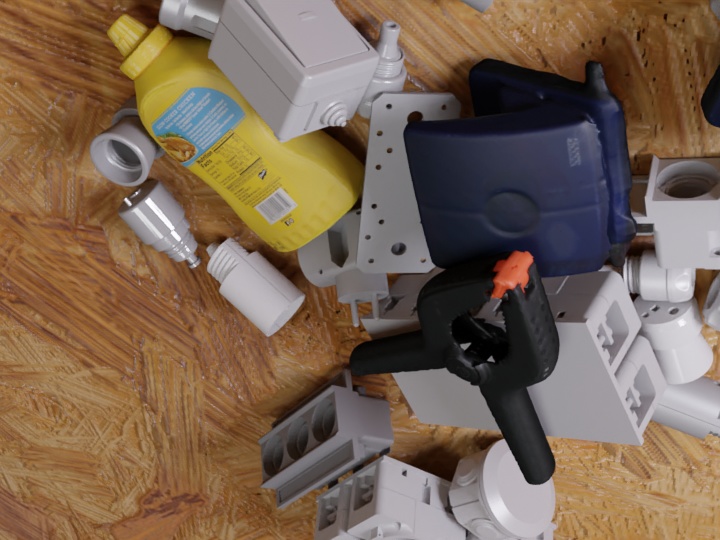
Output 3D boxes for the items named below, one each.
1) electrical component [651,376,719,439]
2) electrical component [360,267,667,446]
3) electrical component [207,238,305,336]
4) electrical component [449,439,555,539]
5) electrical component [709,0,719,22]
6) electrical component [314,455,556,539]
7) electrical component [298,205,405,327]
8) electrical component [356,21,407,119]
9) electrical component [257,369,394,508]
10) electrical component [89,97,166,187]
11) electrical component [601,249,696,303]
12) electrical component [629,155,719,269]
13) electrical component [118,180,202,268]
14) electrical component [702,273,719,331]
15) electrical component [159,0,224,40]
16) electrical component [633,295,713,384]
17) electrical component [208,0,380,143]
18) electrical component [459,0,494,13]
[{"bbox_3d":[0.242,0.097,0.770,0.081,0.043,0.043,21,136,4],"label":"electrical component"},{"bbox_3d":[0.107,0.055,0.752,0.186,0.060,0.105,-1,128,43],"label":"electrical component"},{"bbox_3d":[-0.086,0.008,0.829,0.081,0.043,0.043,42,136,9],"label":"electrical component"},{"bbox_3d":[0.117,0.181,0.879,0.080,0.080,0.051,42,139,-16],"label":"electrical component"},{"bbox_3d":[0.214,-0.151,0.557,0.035,0.035,0.061,35,133,-10],"label":"electrical component"},{"bbox_3d":[0.065,0.236,0.930,0.186,0.060,0.105,26,138,-23],"label":"electrical component"},{"bbox_3d":[0.000,0.000,0.766,0.077,0.079,0.043,-18,163,35],"label":"electrical component"},{"bbox_3d":[0.013,-0.126,0.670,0.035,0.035,0.061,20,133,5],"label":"electrical component"},{"bbox_3d":[-0.029,0.147,0.916,0.063,0.078,0.121,14,144,-32],"label":"electrical component"},{"bbox_3d":[-0.159,-0.093,0.761,0.045,0.055,0.045,12,134,13],"label":"electrical component"},{"bbox_3d":[0.189,0.003,0.712,0.061,0.035,0.035,2,131,25],"label":"electrical component"},{"bbox_3d":[0.205,-0.035,0.665,0.081,0.042,0.063,1,134,24],"label":"electrical component"},{"bbox_3d":[-0.150,-0.033,0.823,0.040,0.040,0.078,-19,121,36],"label":"electrical component"},{"bbox_3d":[0.258,0.026,0.697,0.062,0.043,0.043,21,136,3],"label":"electrical component"},{"bbox_3d":[-0.098,-0.166,0.679,0.046,0.040,0.040,22,136,-5],"label":"electrical component"},{"bbox_3d":[0.212,0.043,0.732,0.045,0.045,0.055,-7,127,29],"label":"electrical component"},{"bbox_3d":[-0.035,-0.126,0.645,0.096,0.062,0.061,50,139,18],"label":"electrical component"},{"bbox_3d":[0.053,-0.174,0.604,0.065,0.044,0.044,28,136,-9],"label":"electrical component"}]
